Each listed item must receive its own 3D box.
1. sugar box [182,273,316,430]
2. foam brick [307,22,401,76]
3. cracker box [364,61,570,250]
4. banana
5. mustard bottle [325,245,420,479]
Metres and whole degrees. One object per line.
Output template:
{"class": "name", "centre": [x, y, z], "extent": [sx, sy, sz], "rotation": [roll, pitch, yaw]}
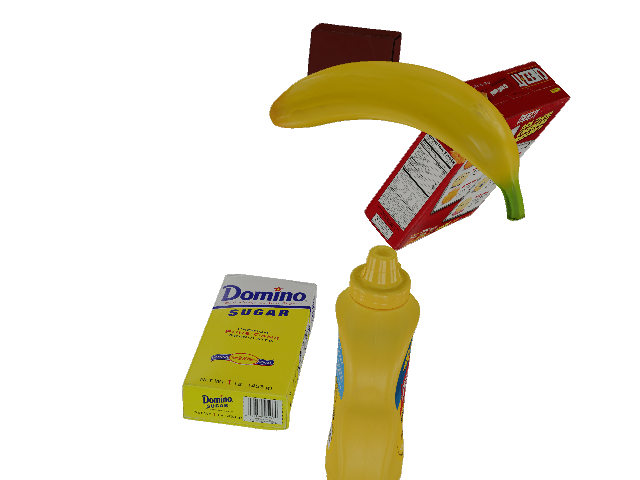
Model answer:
{"class": "sugar box", "centre": [-0.061, 0.096, 0.973], "extent": [0.093, 0.048, 0.176], "rotation": [7, 34, 4]}
{"class": "foam brick", "centre": [0.031, -0.165, 0.967], "extent": [0.078, 0.051, 0.053], "rotation": [9, 19, 9]}
{"class": "cracker box", "centre": [0.164, -0.098, 1.224], "extent": [0.163, 0.072, 0.214], "rotation": [-23, -24, -44]}
{"class": "banana", "centre": [0.048, -0.077, 0.666], "extent": [0.198, 0.070, 0.037], "rotation": [26, 10, 33]}
{"class": "mustard bottle", "centre": [0.036, 0.088, 0.751], "extent": [0.058, 0.192, 0.096], "rotation": [6, 32, 5]}
